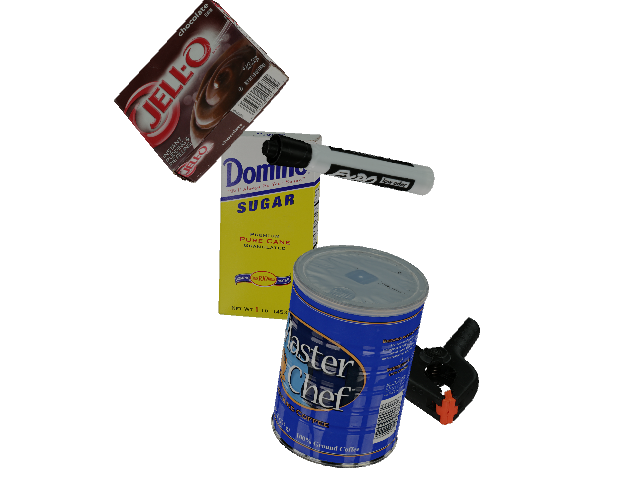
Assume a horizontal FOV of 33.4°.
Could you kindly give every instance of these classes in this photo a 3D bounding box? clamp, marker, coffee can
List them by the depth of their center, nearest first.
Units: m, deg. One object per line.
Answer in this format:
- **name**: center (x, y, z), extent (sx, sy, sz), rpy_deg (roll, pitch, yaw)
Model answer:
- **marker**: center (0.018, -0.046, 0.656), extent (0.120, 0.020, 0.020), rpy_deg (9, -5, -32)
- **coffee can**: center (0.021, 0.088, 0.825), extent (0.102, 0.140, 0.103), rpy_deg (7, 25, -3)
- **clamp**: center (0.122, 0.123, 1.069), extent (0.120, 0.039, 0.171), rpy_deg (-10, 29, -9)

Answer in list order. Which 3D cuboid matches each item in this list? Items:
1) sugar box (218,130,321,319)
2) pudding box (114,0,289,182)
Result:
- **sugar box**: center (-0.049, -0.015, 1.024), extent (0.093, 0.176, 0.048), rpy_deg (3, 15, 8)
- **pudding box**: center (-0.092, -0.115, 0.817), extent (0.090, 0.113, 0.039), rpy_deg (48, 8, 27)
